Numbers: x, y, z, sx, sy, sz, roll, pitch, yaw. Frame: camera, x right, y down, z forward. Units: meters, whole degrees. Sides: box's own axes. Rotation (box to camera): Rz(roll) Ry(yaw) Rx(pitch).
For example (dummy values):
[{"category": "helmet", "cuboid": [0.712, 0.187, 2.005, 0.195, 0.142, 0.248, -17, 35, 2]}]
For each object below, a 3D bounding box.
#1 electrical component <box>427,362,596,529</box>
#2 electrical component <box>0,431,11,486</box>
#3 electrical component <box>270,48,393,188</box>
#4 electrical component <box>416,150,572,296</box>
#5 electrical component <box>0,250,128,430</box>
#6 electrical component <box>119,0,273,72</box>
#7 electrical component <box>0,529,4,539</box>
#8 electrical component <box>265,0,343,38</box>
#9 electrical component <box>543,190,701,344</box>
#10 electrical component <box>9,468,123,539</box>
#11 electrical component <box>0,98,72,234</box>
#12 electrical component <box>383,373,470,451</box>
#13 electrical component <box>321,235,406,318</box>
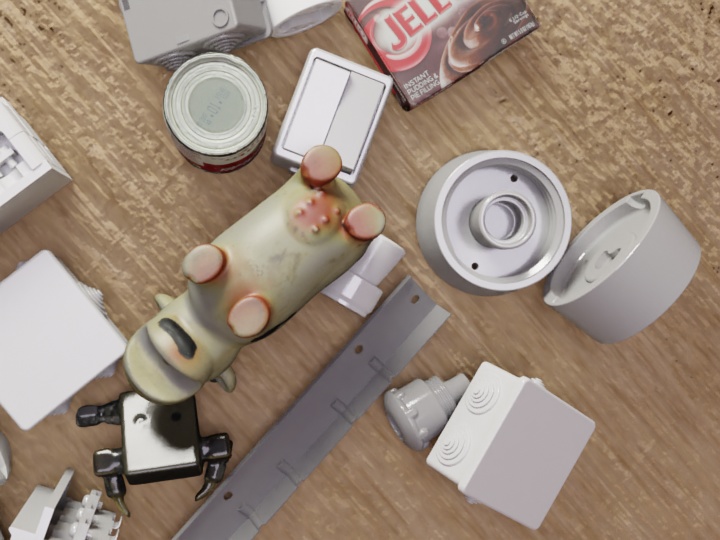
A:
[{"category": "electrical component", "cuboid": [0.105, 0.122, 0.755, 0.100, 0.048, 0.099, 33, 85, -37]}, {"category": "electrical component", "cuboid": [-0.268, 0.112, 0.714, 0.043, 0.077, 0.079, -21, 92, -6]}, {"category": "electrical component", "cuboid": [-0.022, -0.098, 0.751, 0.062, 0.061, 0.096, 21, 87, -6]}, {"category": "electrical component", "cuboid": [0.098, -0.034, 0.765, 0.108, 0.060, 0.108, 0, 90, -7]}, {"category": "electrical component", "cuboid": [-0.217, 0.047, 0.734, 0.100, 0.048, 0.099, -39, 94, -5]}, {"category": "electrical component", "cuboid": [-0.117, -0.190, 0.729, 0.100, 0.048, 0.099, -14, 92, 24]}, {"category": "electrical component", "cuboid": [-0.261, 0.203, 0.710, 0.043, 0.079, 0.077, -19, 93, 10]}, {"category": "electrical component", "cuboid": [-0.047, -0.196, 0.753, 0.055, 0.055, 0.047, -23, 89, -6]}, {"category": "electrical component", "cuboid": [0.189, 0.003, 0.755, 0.060, 0.108, 0.108, 42, 85, -11]}, {"category": "electrical component", "cuboid": [-0.195, 0.182, 0.700, 0.063, 0.121, 0.078, 19, 87, -9]}, {"category": "electrical component", "cuboid": [-0.275, -0.043, 0.707, 0.150, 0.089, 0.061, -38, 94, -5]}, {"category": "electrical component", "cuboid": [0.051, 0.096, 0.768, 0.062, 0.048, 0.048, -29, 93, -13]}, {"category": "electrical component", "cuboid": [0.000, 0.000, 0.762, 0.045, 0.045, 0.055, 30, 87, -6]}]
